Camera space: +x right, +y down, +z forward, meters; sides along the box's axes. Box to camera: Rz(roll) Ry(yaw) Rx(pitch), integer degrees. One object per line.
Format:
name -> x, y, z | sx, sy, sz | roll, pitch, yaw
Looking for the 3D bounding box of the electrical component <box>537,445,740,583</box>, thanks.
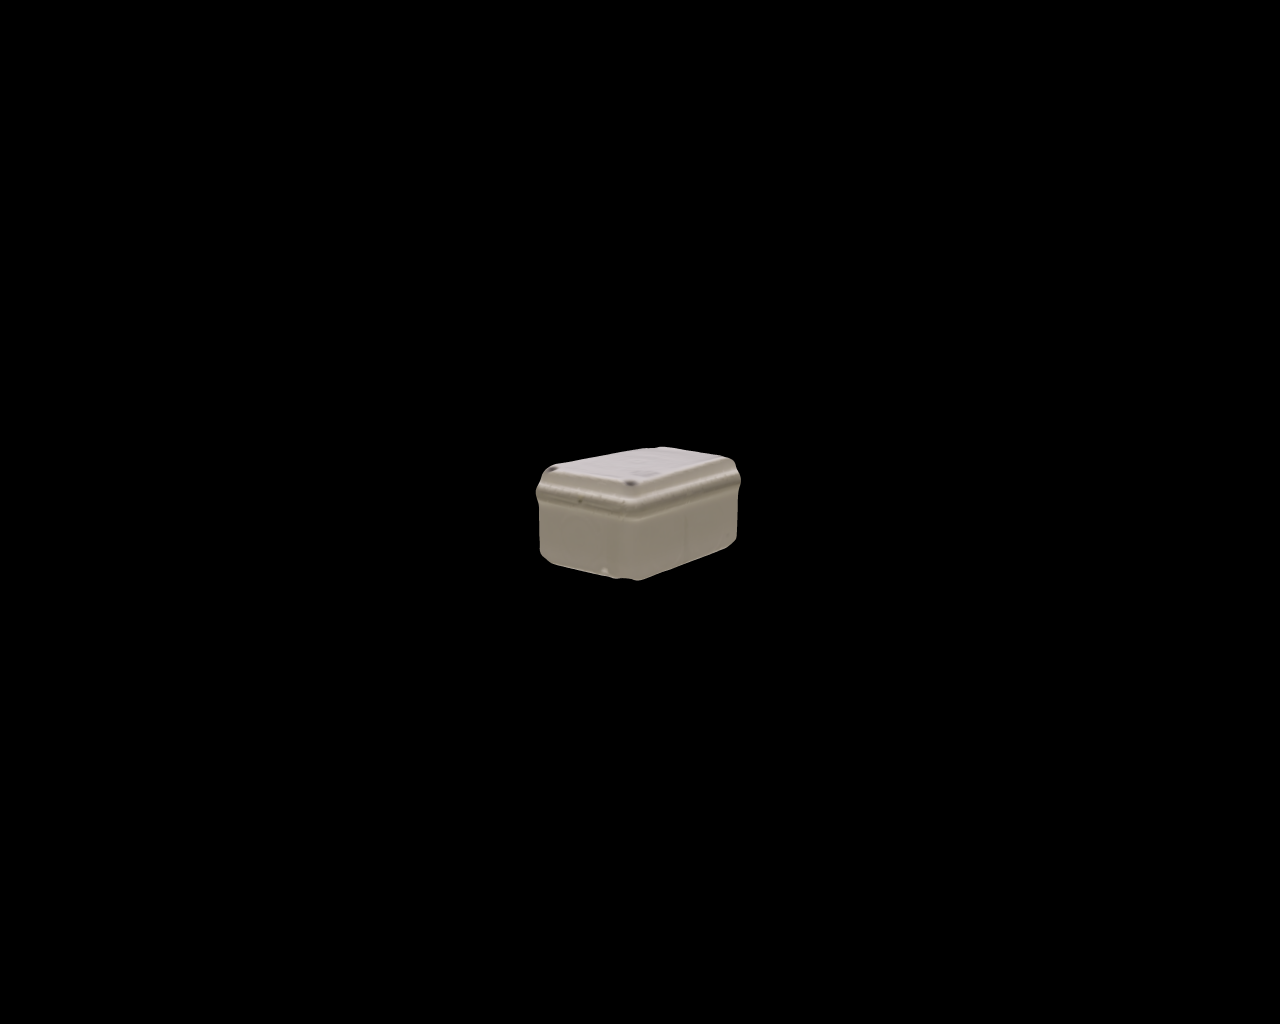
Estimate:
electrical component -> 0.001, -0.003, 0.650 | 0.078, 0.057, 0.113 | 11, 17, 38
